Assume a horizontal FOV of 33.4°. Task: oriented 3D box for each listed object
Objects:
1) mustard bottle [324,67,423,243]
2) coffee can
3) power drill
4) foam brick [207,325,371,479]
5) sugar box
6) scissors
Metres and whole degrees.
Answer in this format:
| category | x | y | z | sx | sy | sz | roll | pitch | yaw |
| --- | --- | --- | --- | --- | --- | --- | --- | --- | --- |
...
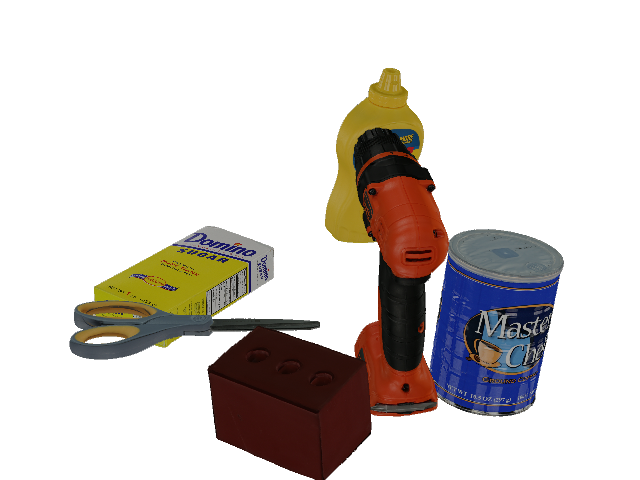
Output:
| category | x | y | z | sx | sy | sz | roll | pitch | yaw |
| --- | --- | --- | --- | --- | --- | --- | --- | --- | --- |
| mustard bottle | 0.062 | -0.092 | 1.143 | 0.096 | 0.192 | 0.058 | -6 | 32 | -23 |
| coffee can | 0.157 | 0.073 | 0.973 | 0.103 | 0.140 | 0.103 | 5 | 23 | -2 |
| power drill | 0.054 | 0.024 | 0.815 | 0.057 | 0.188 | 0.184 | -4 | 30 | -3 |
| foam brick | -0.017 | 0.092 | 0.609 | 0.078 | 0.051 | 0.052 | 15 | 33 | 29 |
| sugar box | -0.135 | 0.042 | 1.087 | 0.093 | 0.048 | 0.175 | 19 | 34 | 29 |
| scissors | -0.109 | 0.074 | 0.845 | 0.202 | 0.016 | 0.096 | 5 | 22 | 14 |
